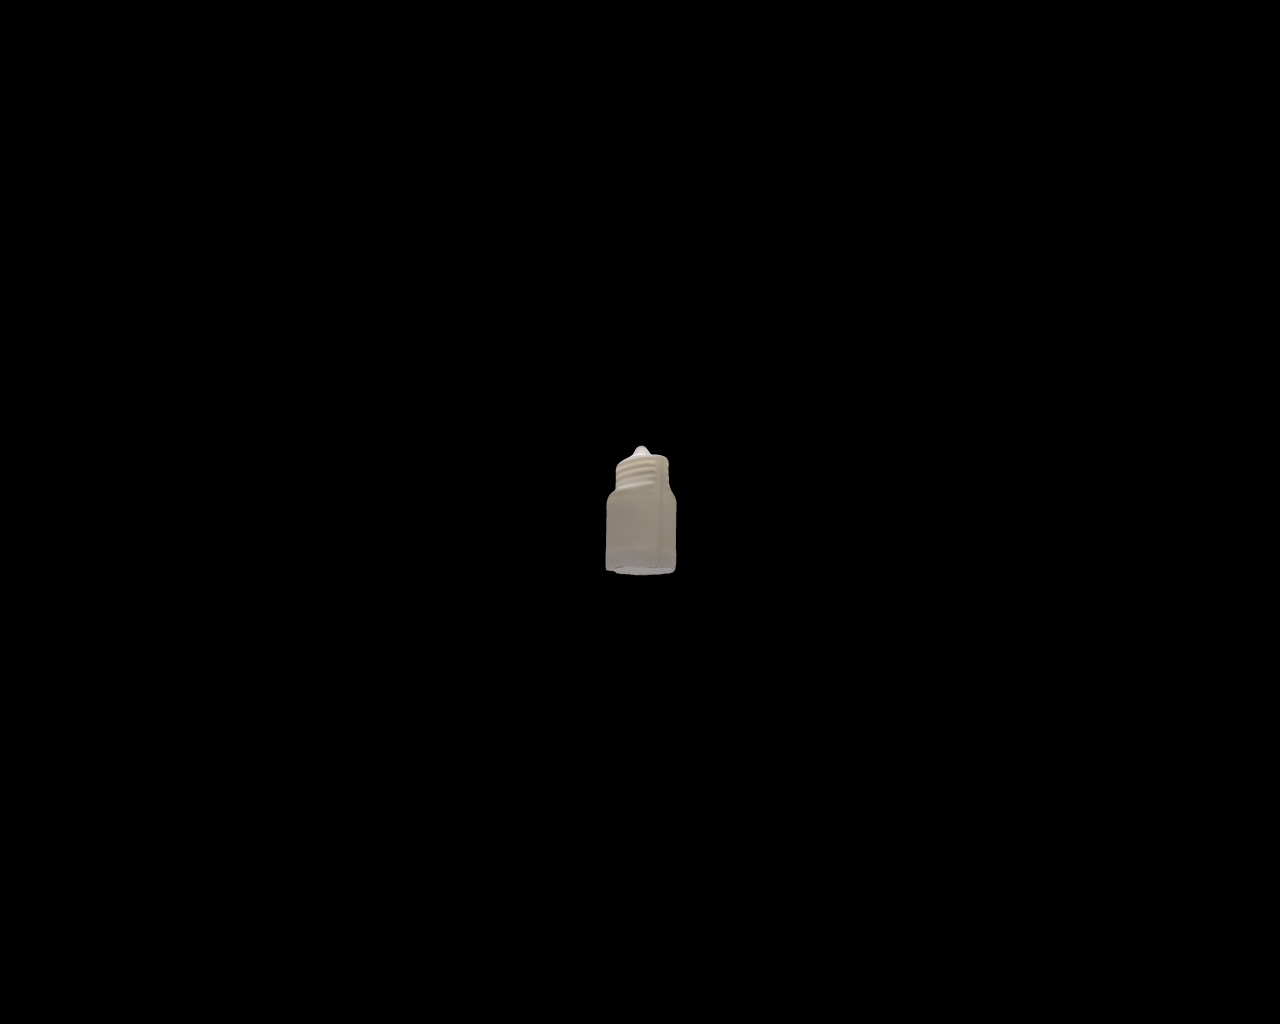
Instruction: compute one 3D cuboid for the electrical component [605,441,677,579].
[{"bbox_3d":[0.001,-0.003,0.650,0.043,0.081,0.043,0,-11,0],"label":"electrical component"}]
